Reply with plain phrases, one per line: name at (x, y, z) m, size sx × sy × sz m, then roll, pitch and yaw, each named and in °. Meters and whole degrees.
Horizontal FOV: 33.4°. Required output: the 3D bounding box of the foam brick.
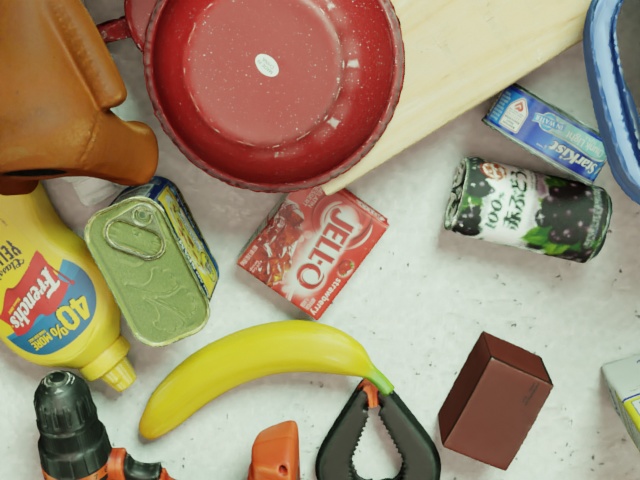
foam brick at (0.127, 0.118, 0.781) m, size 0.053 × 0.051 × 0.078 m, roll 24°, pitch 105°, yaw -6°

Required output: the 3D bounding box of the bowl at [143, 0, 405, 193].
bowl at (-0.030, -0.103, 0.628) m, size 0.162 × 0.055 × 0.162 m, roll 1°, pitch 102°, yaw 4°

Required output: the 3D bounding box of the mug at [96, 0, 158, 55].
mug at (-0.092, -0.150, 0.696) m, size 0.117 × 0.081 × 0.093 m, roll -12°, pitch 105°, yaw 5°

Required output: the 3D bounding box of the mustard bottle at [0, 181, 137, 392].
mustard bottle at (-0.199, 0.033, 0.763) m, size 0.096 × 0.058 × 0.191 m, roll -36°, pitch 102°, yaw 12°

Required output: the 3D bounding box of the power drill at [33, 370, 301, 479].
power drill at (-0.108, 0.169, 0.777) m, size 0.187 × 0.057 × 0.184 m, roll 1°, pitch 126°, yaw 6°

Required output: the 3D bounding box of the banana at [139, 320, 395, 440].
banana at (-0.049, 0.098, 0.778) m, size 0.198 × 0.037 × 0.069 m, roll -12°, pitch 88°, yaw 15°

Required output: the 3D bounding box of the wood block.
wood block at (0.070, -0.125, 0.693) m, size 0.206 × 0.091 × 0.090 m, roll -31°, pitch 101°, yaw 9°

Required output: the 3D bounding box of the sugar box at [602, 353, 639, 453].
sugar box at (0.256, 0.121, 0.713) m, size 0.093 × 0.176 × 0.048 m, roll -18°, pitch 102°, yaw 7°

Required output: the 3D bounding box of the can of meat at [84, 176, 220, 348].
can of meat at (-0.112, 0.011, 0.741) m, size 0.057 × 0.084 × 0.102 m, roll -23°, pitch 104°, yaw 8°

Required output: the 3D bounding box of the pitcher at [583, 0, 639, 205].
pitcher at (0.237, -0.134, 0.610) m, size 0.145 × 0.148 × 0.243 m, roll -23°, pitch 78°, yaw 42°

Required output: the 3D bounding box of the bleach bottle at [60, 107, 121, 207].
bleach bottle at (-0.214, -0.134, 0.716) m, size 0.102 × 0.068 × 0.251 m, roll -25°, pitch 106°, yaw 8°

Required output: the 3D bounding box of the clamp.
clamp at (0.036, 0.206, 0.815) m, size 0.164 × 0.036 × 0.210 m, roll -10°, pitch 103°, yaw 5°

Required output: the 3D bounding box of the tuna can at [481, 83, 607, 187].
tuna can at (0.152, -0.072, 0.709) m, size 0.086 × 0.086 × 0.034 m, roll 29°, pitch 102°, yaw -6°

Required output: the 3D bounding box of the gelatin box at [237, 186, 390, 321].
gelatin box at (-0.005, 0.001, 0.762) m, size 0.073 × 0.030 × 0.089 m, roll 36°, pitch 104°, yaw -8°
